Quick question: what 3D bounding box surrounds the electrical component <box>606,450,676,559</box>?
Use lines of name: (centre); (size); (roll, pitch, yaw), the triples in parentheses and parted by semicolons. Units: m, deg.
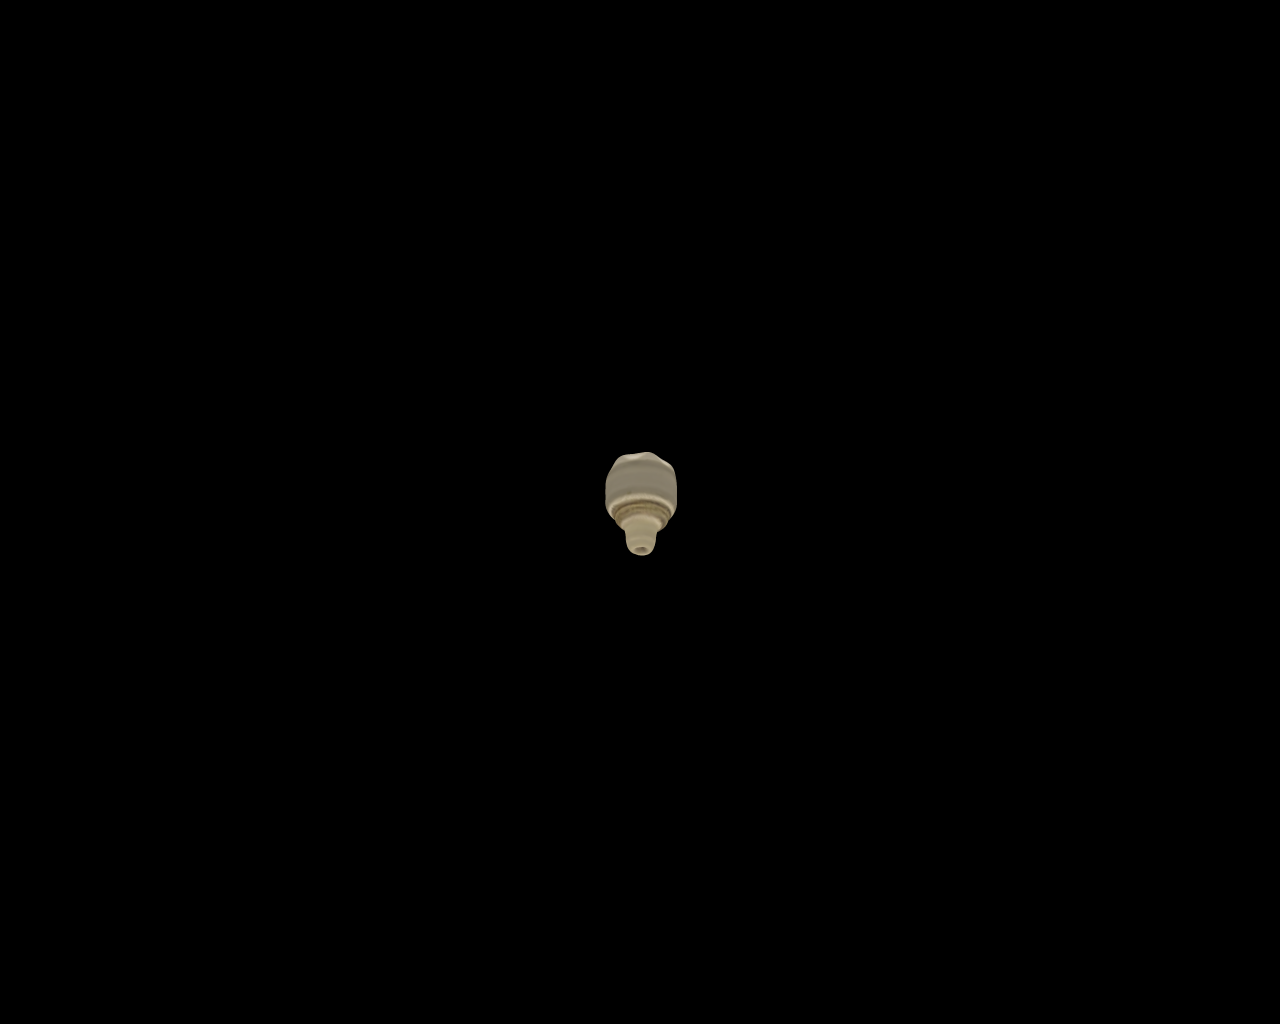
electrical component: (0.001, -0.003, 0.650); (0.043, 0.062, 0.043); (0, -31, 0)
